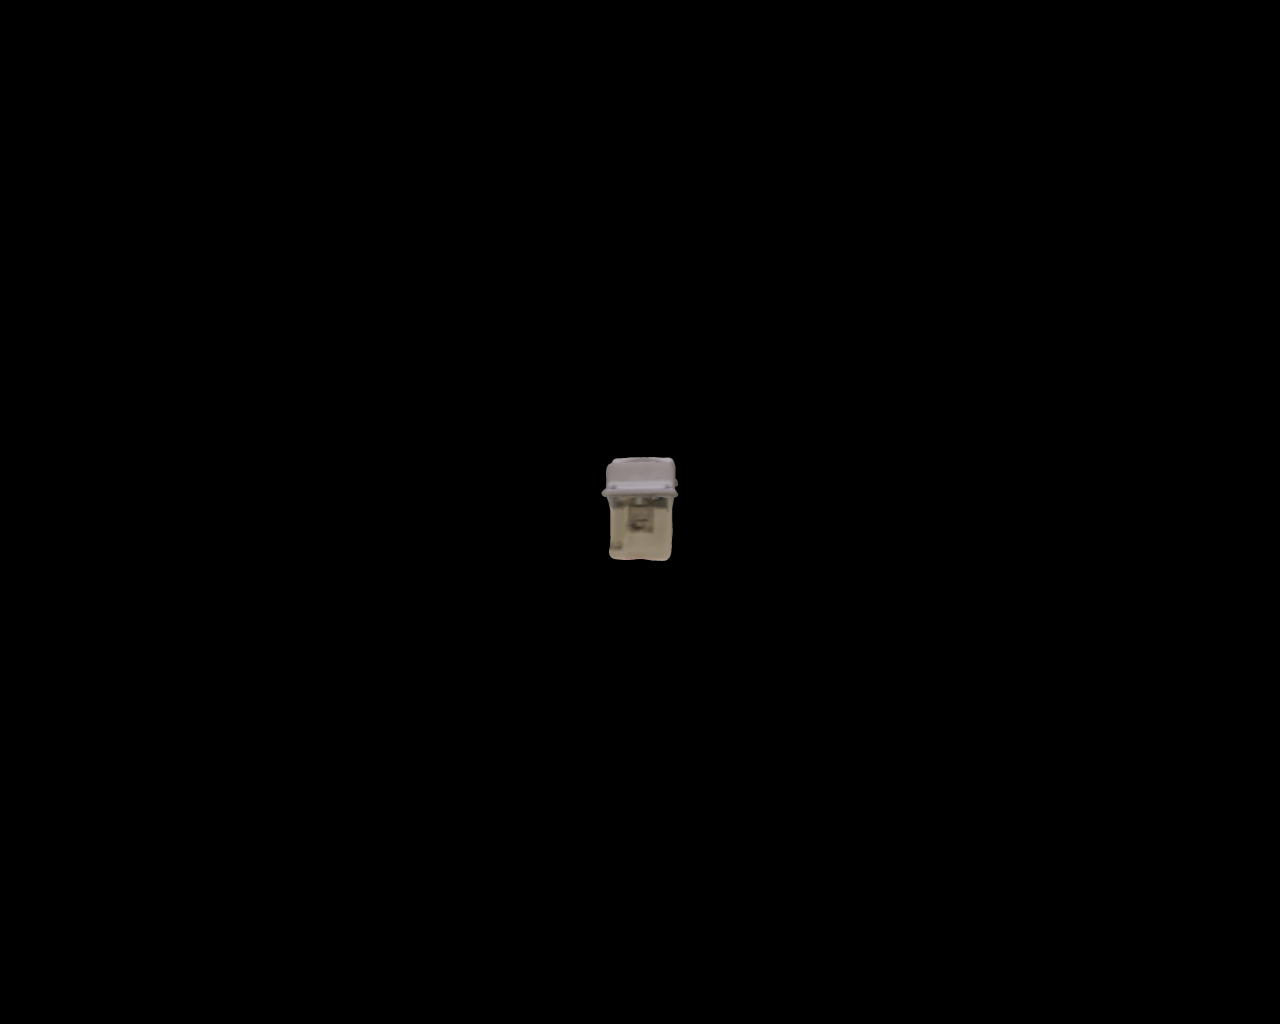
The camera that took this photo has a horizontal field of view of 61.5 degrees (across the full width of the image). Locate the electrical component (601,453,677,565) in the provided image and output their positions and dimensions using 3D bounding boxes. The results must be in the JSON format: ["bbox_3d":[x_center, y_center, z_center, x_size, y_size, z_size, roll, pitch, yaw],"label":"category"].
[{"bbox_3d":[0.001,-0.003,0.650,0.042,0.063,0.081,0,7,4],"label":"electrical component"}]
